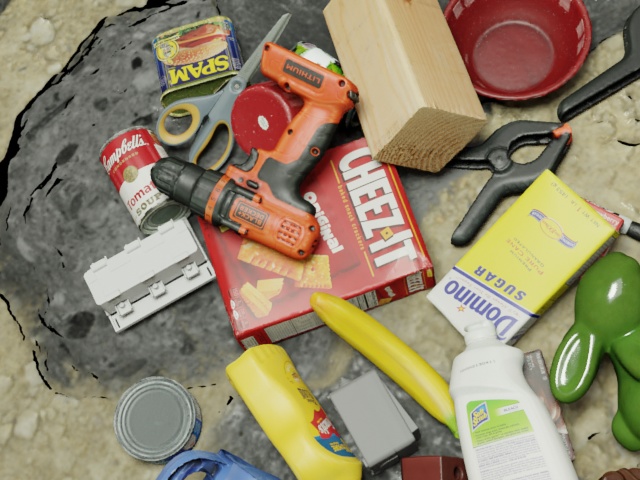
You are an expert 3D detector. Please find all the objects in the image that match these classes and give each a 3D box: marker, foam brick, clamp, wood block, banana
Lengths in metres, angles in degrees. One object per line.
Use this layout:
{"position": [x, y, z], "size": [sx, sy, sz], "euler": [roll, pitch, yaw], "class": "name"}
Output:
{"position": [0.287, -0.026, 1.096], "size": [0.121, 0.020, 0.020], "euler": [26, 76, 17], "class": "marker"}
{"position": [0.112, 0.243, 1.000], "size": [0.051, 0.052, 0.078], "euler": [-19, 64, 43], "class": "foam brick"}
{"position": [0.180, -0.083, 1.126], "size": [0.171, 0.039, 0.120], "euler": [-33, 72, -2], "class": "clamp"}
{"position": [0.086, -0.183, 1.115], "size": [0.090, 0.090, 0.206], "euler": [8, 52, -34], "class": "wood block"}
{"position": [0.368, -0.184, 1.130], "size": [0.165, 0.036, 0.210], "euler": [26, 76, 17], "class": "clamp"}
{"position": [0.071, 0.114, 1.045], "size": [0.198, 0.069, 0.037], "euler": [41, 89, 2], "class": "banana"}

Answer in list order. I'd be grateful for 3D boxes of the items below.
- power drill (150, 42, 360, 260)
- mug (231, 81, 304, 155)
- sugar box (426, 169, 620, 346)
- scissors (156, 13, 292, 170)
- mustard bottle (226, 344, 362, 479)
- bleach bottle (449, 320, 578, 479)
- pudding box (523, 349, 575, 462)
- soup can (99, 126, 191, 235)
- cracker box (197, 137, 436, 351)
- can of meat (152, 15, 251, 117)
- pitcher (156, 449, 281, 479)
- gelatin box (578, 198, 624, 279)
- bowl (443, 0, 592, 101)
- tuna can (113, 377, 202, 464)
{"position": [-0.058, -0.095, 1.055], "size": [0.184, 0.057, 0.188], "euler": [25, 95, 8], "class": "power drill"}
{"position": [-0.045, -0.120, 1.139], "size": [0.093, 0.081, 0.117], "euler": [35, 119, 20], "class": "mug"}
{"position": [0.198, 0.026, 1.052], "size": [0.176, 0.048, 0.093], "euler": [-48, 69, 8], "class": "sugar box"}
{"position": [-0.111, -0.168, 1.160], "size": [0.096, 0.016, 0.202], "euler": [21, 105, -7], "class": "scissors"}
{"position": [-0.013, 0.191, 1.026], "size": [0.058, 0.096, 0.192], "euler": [-39, 69, 7], "class": "mustard bottle"}
{"position": [0.180, 0.189, 0.965], "size": [0.103, 0.068, 0.251], "euler": [-17, 63, 13], "class": "bleach bottle"}
{"position": [0.186, 0.172, 1.031], "size": [0.090, 0.039, 0.113], "euler": [-16, 68, 4], "class": "pudding box"}
{"position": [-0.189, -0.064, 1.164], "size": [0.068, 0.068, 0.102], "euler": [-31, 69, -3], "class": "soup can"}
{"position": [-0.007, 0.001, 1.107], "size": [0.213, 0.072, 0.164], "euler": [-20, 69, 1], "class": "cracker box"}
{"position": [-0.136, -0.198, 1.210], "size": [0.102, 0.057, 0.084], "euler": [-15, 66, 3], "class": "can of meat"}
{"position": [-0.109, 0.319, 0.976], "size": [0.149, 0.145, 0.243], "euler": [31, 81, 21], "class": "pitcher"}
{"position": [0.250, -0.009, 1.079], "size": [0.089, 0.030, 0.073], "euler": [30, 96, 17], "class": "gelatin box"}
{"position": [0.210, -0.212, 1.157], "size": [0.162, 0.055, 0.162], "euler": [-3, 70, 8], "class": "bowl"}
{"position": [-0.164, 0.185, 1.087], "size": [0.086, 0.033, 0.086], "euler": [-3, 70, 8], "class": "tuna can"}
